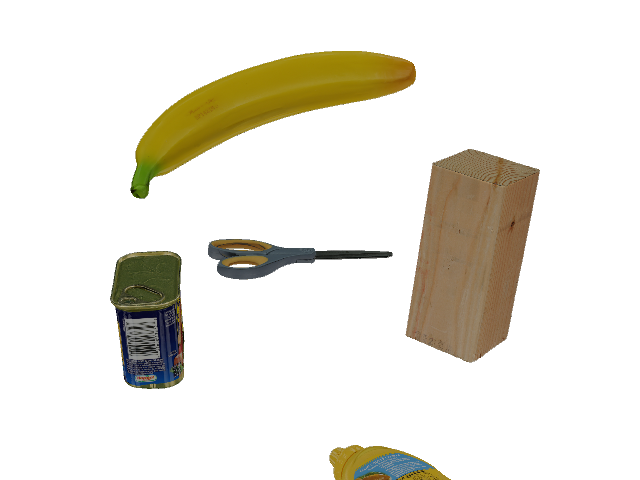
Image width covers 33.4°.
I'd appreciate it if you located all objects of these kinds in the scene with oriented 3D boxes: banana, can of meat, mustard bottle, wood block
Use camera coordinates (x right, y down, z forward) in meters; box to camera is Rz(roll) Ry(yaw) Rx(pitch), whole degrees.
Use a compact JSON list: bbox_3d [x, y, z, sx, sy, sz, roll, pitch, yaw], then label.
[{"bbox_3d":[-0.038,-0.082,0.677,0.197,0.070,0.037,-26,-36,-13],"label":"banana"},{"bbox_3d":[-0.147,0.069,0.927,0.057,0.084,0.102,-3,25,-5],"label":"can of meat"},{"bbox_3d":[0.074,0.234,0.969,0.096,0.058,0.192,-16,25,-35],"label":"mustard bottle"},{"bbox_3d":[0.167,0.016,1.177,0.090,0.206,0.090,21,26,31],"label":"wood block"}]

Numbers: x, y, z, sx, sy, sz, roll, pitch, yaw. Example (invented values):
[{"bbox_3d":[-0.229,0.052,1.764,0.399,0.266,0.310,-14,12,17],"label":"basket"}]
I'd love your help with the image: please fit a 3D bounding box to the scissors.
[{"bbox_3d":[-0.025,0.023,1.149,0.202,0.016,0.096,5,22,5],"label":"scissors"}]
